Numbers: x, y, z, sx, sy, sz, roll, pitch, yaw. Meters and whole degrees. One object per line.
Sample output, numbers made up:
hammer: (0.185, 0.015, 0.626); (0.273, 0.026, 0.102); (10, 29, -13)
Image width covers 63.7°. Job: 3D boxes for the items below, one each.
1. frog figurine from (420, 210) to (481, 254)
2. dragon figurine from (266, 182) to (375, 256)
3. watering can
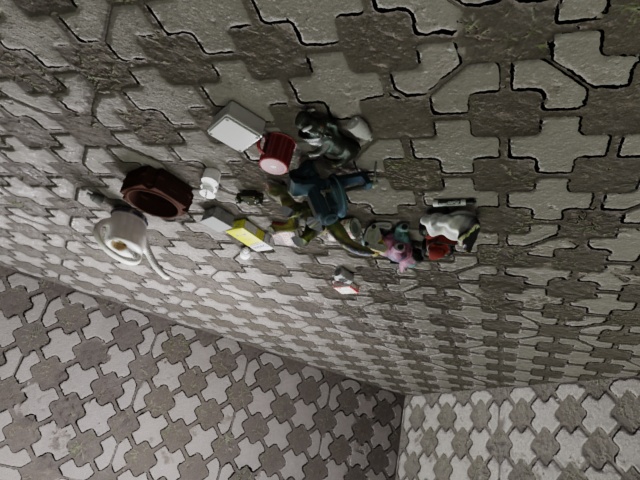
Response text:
frog figurine: (0.386, -0.048, 1.520); (0.137, 0.121, 0.162); (8, 25, -50)
dragon figurine: (0.005, -0.076, 1.501); (0.412, 0.119, 0.247); (23, 36, 17)
watering can: (-0.707, 0.007, 1.974); (0.103, 0.230, 0.343); (-27, -43, 26)
